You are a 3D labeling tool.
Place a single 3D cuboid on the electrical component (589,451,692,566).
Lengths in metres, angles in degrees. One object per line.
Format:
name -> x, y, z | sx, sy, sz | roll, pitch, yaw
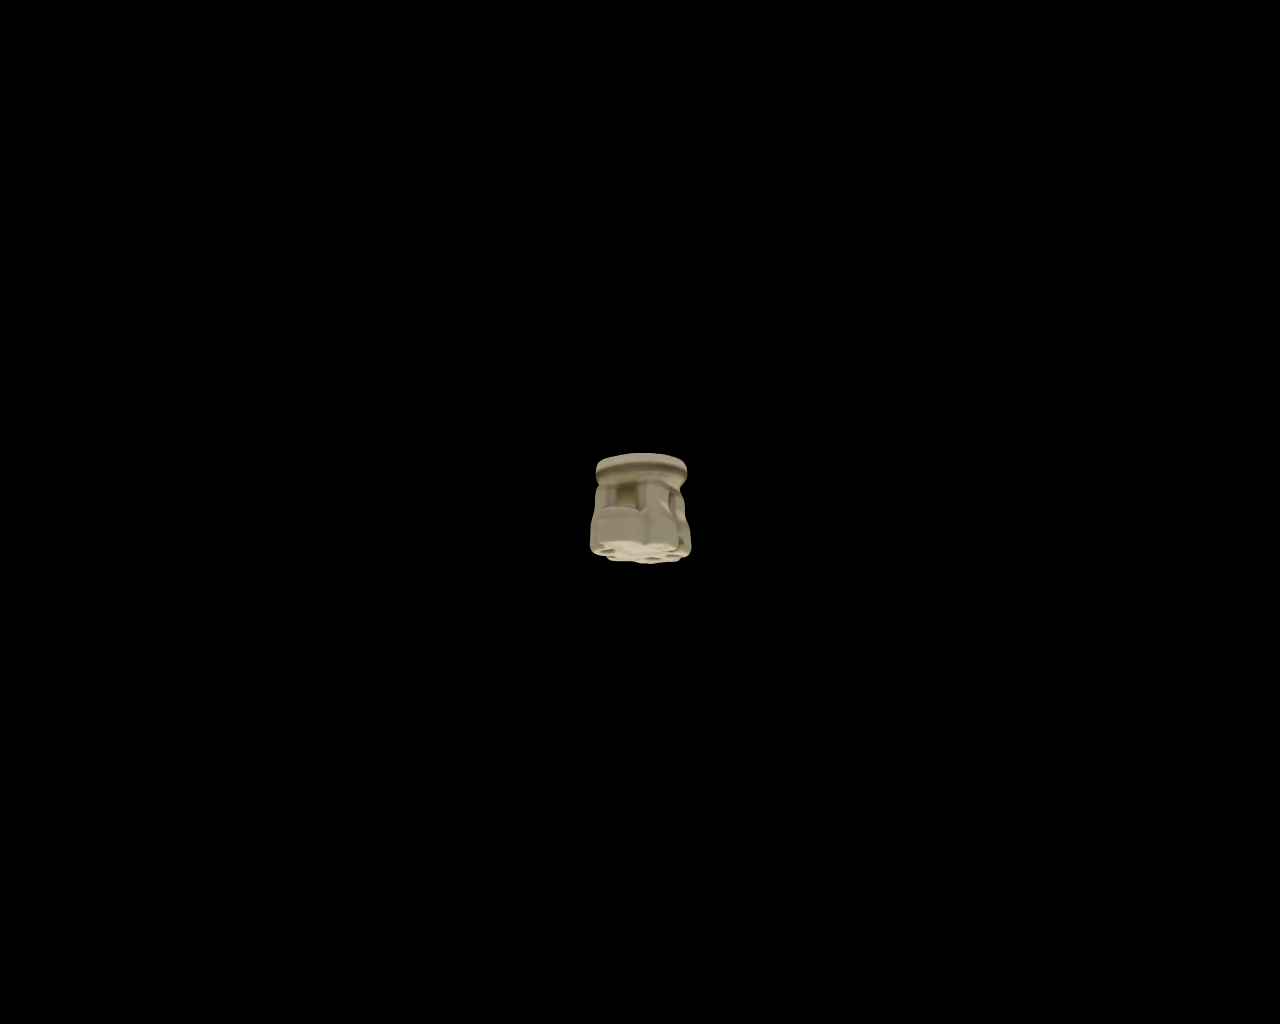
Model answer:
electrical component -> 0.001, -0.003, 0.650 | 0.058, 0.057, 0.078 | -6, -15, 23
